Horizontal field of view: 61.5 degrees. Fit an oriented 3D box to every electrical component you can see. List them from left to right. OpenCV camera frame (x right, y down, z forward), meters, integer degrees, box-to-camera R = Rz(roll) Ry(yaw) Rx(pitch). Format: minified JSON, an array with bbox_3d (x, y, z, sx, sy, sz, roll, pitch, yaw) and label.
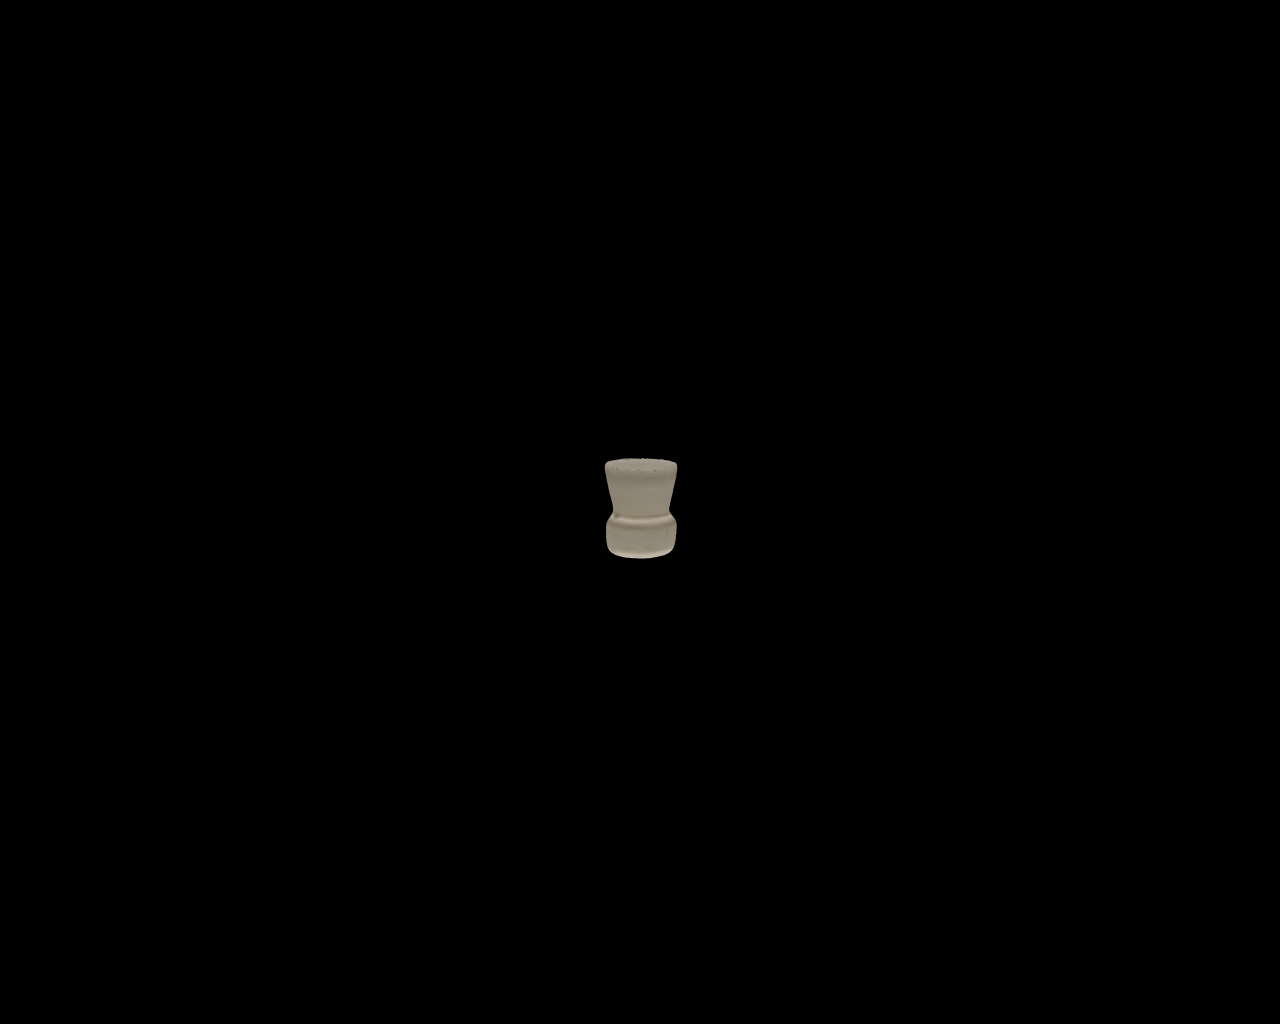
[{"bbox_3d":[0.001,-0.003,0.650,0.045,0.055,0.045,0,11,0],"label":"electrical component"}]
